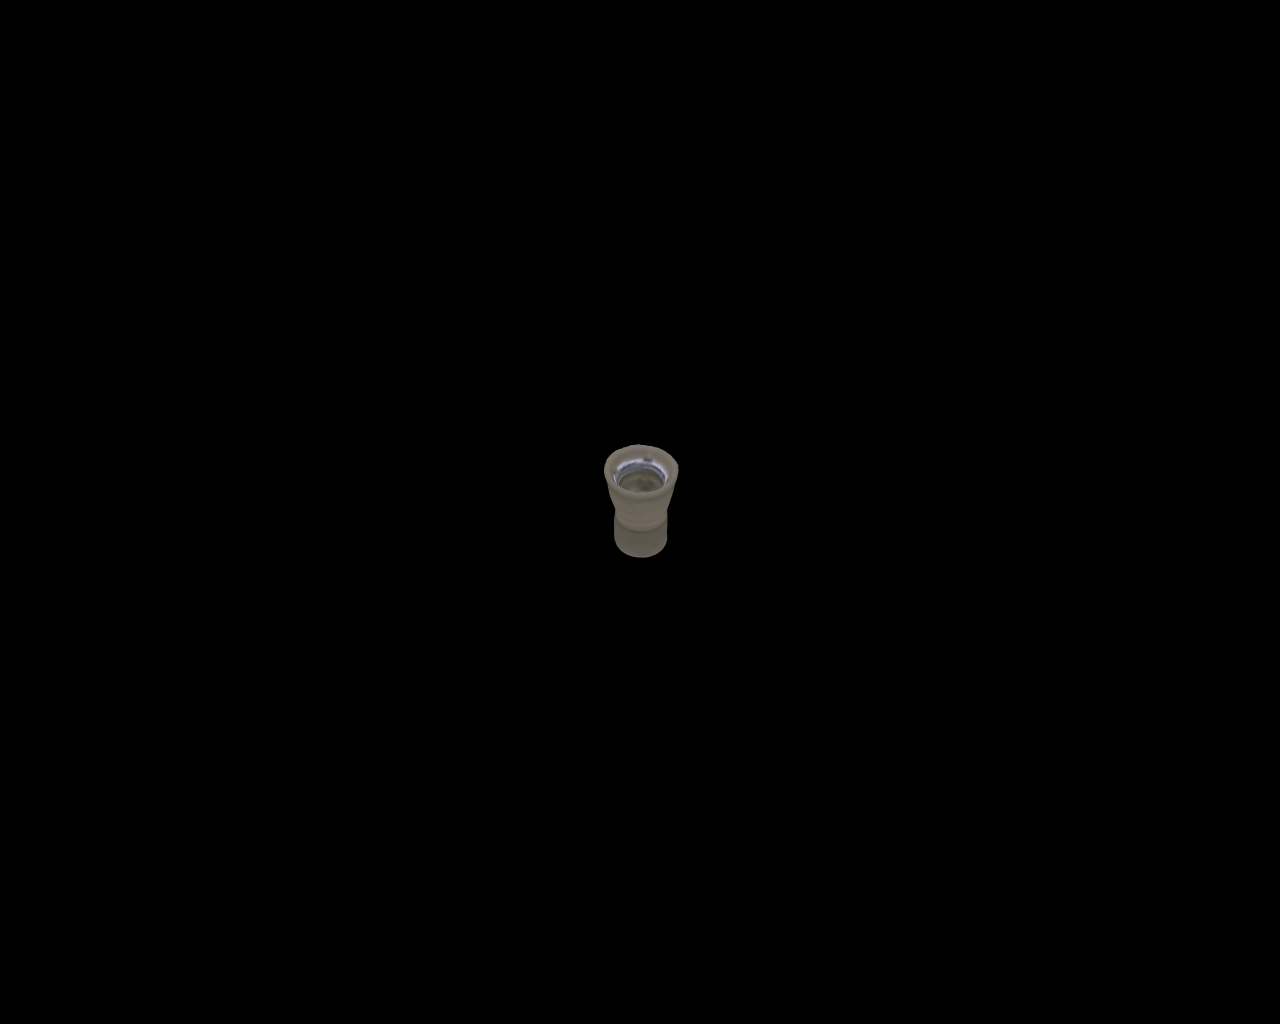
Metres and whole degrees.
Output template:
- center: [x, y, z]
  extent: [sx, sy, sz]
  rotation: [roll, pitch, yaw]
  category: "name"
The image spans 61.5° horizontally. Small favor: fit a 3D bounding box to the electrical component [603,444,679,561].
- center: [0.001, -0.003, 0.650]
  extent: [0.044, 0.065, 0.044]
  rotation: [0, 44, 0]
  category: "electrical component"
